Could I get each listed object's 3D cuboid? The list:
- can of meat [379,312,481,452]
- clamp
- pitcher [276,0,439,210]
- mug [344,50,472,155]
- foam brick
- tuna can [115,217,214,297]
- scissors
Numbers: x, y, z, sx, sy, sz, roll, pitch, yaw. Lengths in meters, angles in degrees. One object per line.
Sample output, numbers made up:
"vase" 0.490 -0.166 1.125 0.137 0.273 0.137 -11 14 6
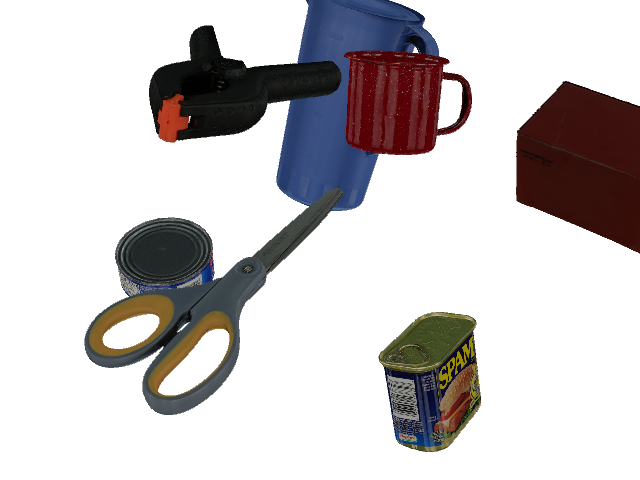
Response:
"can of meat" 0.099 0.122 0.927 0.058 0.084 0.101 5 24 33
"clamp" -0.073 -0.112 0.744 0.120 0.039 0.171 18 27 25
"pitcher" 0.034 -0.158 1.225 0.145 0.243 0.149 10 22 -11
"mug" 0.077 -0.123 0.950 0.117 0.081 0.093 1 16 -7
"foam brick" 0.149 -0.040 0.563 0.078 0.053 0.051 27 56 31
"tuna can" -0.137 0.020 0.947 0.086 0.034 0.086 -1 43 0
"scissors" -0.063 0.022 0.624 0.096 0.016 0.201 10 42 17
